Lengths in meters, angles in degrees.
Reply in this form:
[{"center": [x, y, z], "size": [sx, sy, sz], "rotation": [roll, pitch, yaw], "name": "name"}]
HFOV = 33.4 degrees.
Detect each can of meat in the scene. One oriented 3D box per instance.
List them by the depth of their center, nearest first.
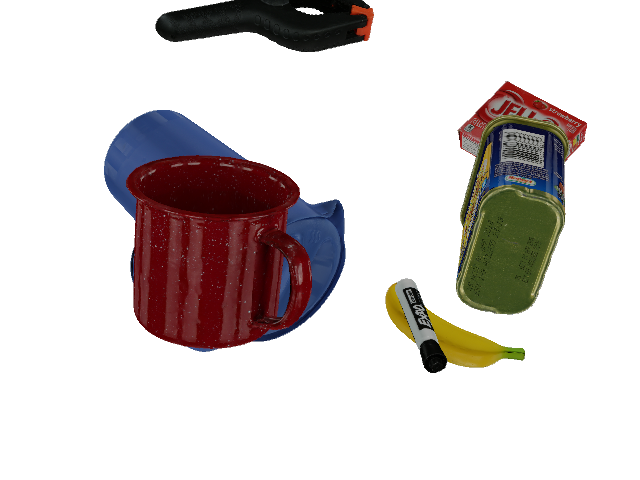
[{"center": [0.122, -0.015, 0.684], "size": [0.057, 0.102, 0.084], "rotation": [13, 38, 3], "name": "can of meat"}]

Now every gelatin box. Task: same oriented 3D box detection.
[{"center": [0.180, -0.095, 0.954], "size": [0.089, 0.073, 0.030], "rotation": [35, -23, 27], "name": "gelatin box"}]

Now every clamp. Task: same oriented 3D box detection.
[{"center": [-0.042, -0.202, 0.870], "size": [0.171, 0.120, 0.039], "rotation": [7, -27, -6], "name": "clamp"}]

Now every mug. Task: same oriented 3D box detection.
[{"center": [-0.051, 0.010, 0.581], "size": [0.117, 0.081, 0.093], "rotation": [22, 28, 32], "name": "mug"}]

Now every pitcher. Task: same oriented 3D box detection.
[{"center": [-0.107, -0.016, 1.000], "size": [0.148, 0.145, 0.243], "rotation": [-14, 41, -40], "name": "pitcher"}]

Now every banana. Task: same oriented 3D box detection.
[{"center": [0.117, 0.089, 1.104], "size": [0.069, 0.037, 0.198], "rotation": [5, 17, -39], "name": "banana"}]

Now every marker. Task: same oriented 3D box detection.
[{"center": [0.081, 0.069, 0.870], "size": [0.020, 0.020, 0.121], "rotation": [0, 28, -9], "name": "marker"}]
